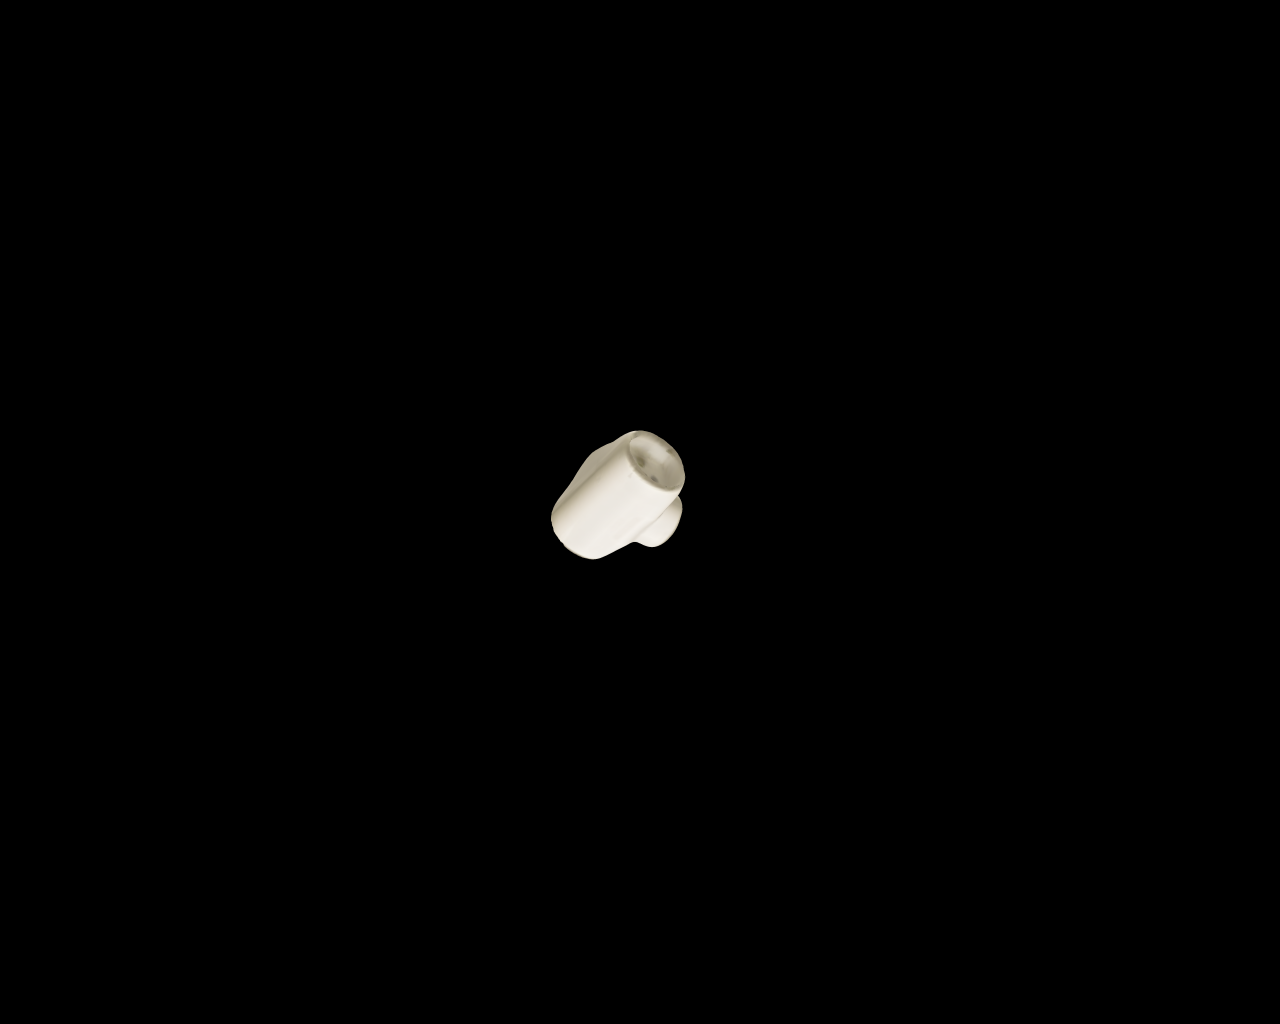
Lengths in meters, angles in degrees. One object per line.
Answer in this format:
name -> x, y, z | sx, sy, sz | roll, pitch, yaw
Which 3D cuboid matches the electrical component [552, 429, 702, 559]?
electrical component -> 0.001, -0.003, 0.650 | 0.079, 0.043, 0.077 | 27, -49, -26
